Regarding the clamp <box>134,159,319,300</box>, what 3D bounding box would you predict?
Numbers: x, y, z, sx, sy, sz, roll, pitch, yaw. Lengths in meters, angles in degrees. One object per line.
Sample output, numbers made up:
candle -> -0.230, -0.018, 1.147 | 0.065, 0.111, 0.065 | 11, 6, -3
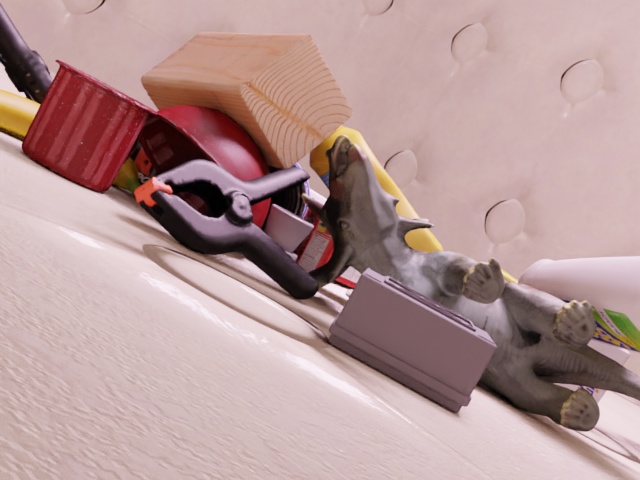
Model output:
clamp -> -0.067, -0.011, 0.863 | 0.171, 0.039, 0.120 | 4, 60, -38

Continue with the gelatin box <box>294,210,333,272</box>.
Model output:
gelatin box -> -0.007, 0.001, 1.093 | 0.030, 0.073, 0.089 | 27, 3, -10

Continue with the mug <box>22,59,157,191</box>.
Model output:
mug -> -0.192, -0.092, 0.904 | 0.093, 0.081, 0.117 | 29, 3, 21

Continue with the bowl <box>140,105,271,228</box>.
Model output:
bowl -> -0.096, -0.068, 0.978 | 0.162, 0.055, 0.162 | 41, -21, 19

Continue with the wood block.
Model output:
wood block -> -0.076, -0.138, 1.024 | 0.206, 0.090, 0.090 | 18, -36, 55

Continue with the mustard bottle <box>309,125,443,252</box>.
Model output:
mustard bottle -> 0.042, -0.050, 1.061 | 0.191, 0.058, 0.096 | 54, -11, -4

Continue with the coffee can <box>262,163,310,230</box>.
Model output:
coffee can -> -0.064, -0.047, 1.126 | 0.103, 0.103, 0.140 | 28, 3, 0

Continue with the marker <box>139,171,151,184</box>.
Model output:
marker -> -0.185, -0.061, 1.055 | 0.121, 0.020, 0.020 | 28, 3, -2

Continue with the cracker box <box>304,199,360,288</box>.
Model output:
cracker box -> 0.013, 0.001, 1.301 | 0.164, 0.072, 0.213 | 31, 3, 35

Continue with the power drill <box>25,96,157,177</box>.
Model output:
power drill -> -0.207, -0.098, 1.157 | 0.188, 0.057, 0.184 | 27, 5, 20

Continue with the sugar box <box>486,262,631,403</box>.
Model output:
sugar box -> 0.226, 0.107, 1.128 | 0.176, 0.093, 0.048 | 34, 5, 7

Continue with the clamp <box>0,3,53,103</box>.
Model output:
clamp -> -0.290, -0.167, 1.049 | 0.210, 0.036, 0.165 | 55, -12, 0

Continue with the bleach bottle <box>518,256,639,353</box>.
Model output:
bleach bottle -> 0.260, 0.060, 0.984 | 0.102, 0.068, 0.251 | 42, -13, -14

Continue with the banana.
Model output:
banana -> -0.241, -0.097, 0.969 | 0.197, 0.037, 0.070 | 27, 3, -22
